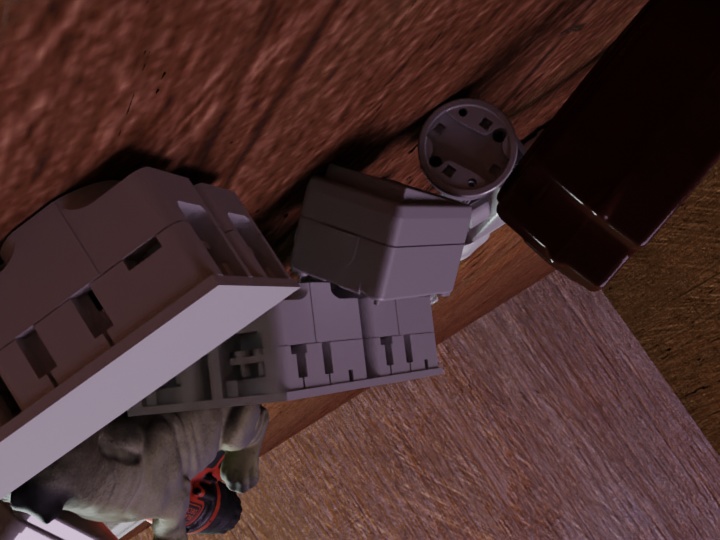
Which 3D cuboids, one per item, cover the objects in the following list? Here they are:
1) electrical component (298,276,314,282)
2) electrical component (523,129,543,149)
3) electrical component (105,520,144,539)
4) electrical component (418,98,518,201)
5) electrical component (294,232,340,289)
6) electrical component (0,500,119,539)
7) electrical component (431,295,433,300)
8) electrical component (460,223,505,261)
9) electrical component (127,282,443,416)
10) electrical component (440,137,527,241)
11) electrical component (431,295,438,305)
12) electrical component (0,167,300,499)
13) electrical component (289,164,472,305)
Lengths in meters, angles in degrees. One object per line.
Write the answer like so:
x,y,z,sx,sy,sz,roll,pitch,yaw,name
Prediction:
0.000,0.000,0.808,0.079,0.043,0.077,-36,172,15,electrical component
0.168,-0.075,0.910,0.057,0.078,0.113,-33,172,17,electrical component
-0.235,0.204,0.991,0.121,0.078,0.063,-37,-160,22,electrical component
0.061,-0.067,0.619,0.055,0.055,0.047,-34,176,2,electrical component
-0.010,-0.014,0.680,0.077,0.044,0.079,-25,168,-47,electrical component
-0.218,0.181,0.720,0.057,0.078,0.113,-53,136,-9,electrical component
0.037,0.001,0.880,0.077,0.065,0.047,-32,172,-17,electrical component
0.098,-0.045,0.924,0.079,0.044,0.077,-33,172,-4,electrical component
-0.040,0.044,0.648,0.105,0.060,0.186,-9,175,29,electrical component
0.086,-0.054,0.816,0.076,0.047,0.083,-31,171,-23,electrical component
0.045,0.005,0.949,0.048,0.062,0.048,-33,172,-5,electrical component
-0.129,0.034,0.440,0.186,0.060,0.105,-35,172,9,electrical component
0.017,-0.022,0.591,0.096,0.062,0.061,-5,111,-57,electrical component
